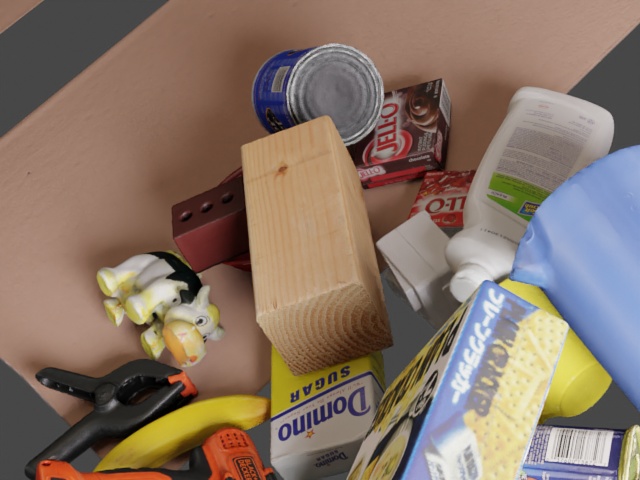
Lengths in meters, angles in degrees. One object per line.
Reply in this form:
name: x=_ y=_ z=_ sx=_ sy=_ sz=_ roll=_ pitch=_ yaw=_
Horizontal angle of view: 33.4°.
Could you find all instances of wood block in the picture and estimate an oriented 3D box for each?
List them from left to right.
wood block: x=-0.006 y=0.001 z=0.917 sx=0.091 sy=0.090 sz=0.206 roll=-19 pitch=45 yaw=10

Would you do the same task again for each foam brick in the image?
foam brick: x=-0.096 y=-0.014 z=1.012 sx=0.078 sy=0.051 sz=0.053 roll=-23 pitch=40 yaw=10

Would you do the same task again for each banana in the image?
banana: x=-0.130 y=0.182 z=0.927 sx=0.197 sy=0.037 sz=0.070 roll=-33 pitch=42 yaw=-4

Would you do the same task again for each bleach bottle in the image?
bleach bottle: x=0.164 y=-0.035 z=0.898 sx=0.103 sy=0.068 sz=0.250 roll=19 pitch=45 yaw=22

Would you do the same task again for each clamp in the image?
clamp: x=-0.201 y=0.148 z=1.002 sx=0.171 sy=0.039 sz=0.120 roll=-21 pitch=52 yaw=3

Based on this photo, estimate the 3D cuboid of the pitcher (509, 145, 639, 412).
pitcher: x=0.256 y=0.058 z=0.707 sx=0.149 sy=0.144 sz=0.243 roll=-46 pitch=56 yaw=23

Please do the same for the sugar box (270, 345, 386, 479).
sugar box: x=0.006 y=0.115 z=0.905 sx=0.093 sy=0.048 sz=0.176 roll=-18 pitch=40 yaw=14

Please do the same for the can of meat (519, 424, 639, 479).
can of meat: x=0.170 y=0.164 z=0.701 sx=0.084 sy=0.102 sz=0.057 roll=0 pitch=48 yaw=27

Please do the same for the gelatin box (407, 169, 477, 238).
gelatin box: x=0.132 y=-0.031 z=0.992 sx=0.089 sy=0.030 sz=0.073 roll=-1 pitch=48 yaw=32

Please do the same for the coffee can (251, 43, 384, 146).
coffee can: x=-0.005 y=-0.150 z=1.111 sx=0.102 sy=0.102 sz=0.140 roll=-38 pitch=17 yaw=-10

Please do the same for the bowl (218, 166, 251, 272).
bowl: x=-0.041 y=-0.020 z=1.069 sx=0.162 sy=0.055 sz=0.162 roll=-18 pitch=41 yaw=16

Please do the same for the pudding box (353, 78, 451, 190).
pudding box: x=0.086 y=-0.109 z=1.096 sx=0.090 sy=0.039 sz=0.113 roll=-11 pitch=42 yaw=24

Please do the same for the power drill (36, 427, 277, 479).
power drill: x=-0.113 y=0.216 z=0.798 sx=0.187 sy=0.057 sz=0.184 roll=0 pitch=27 yaw=-22
